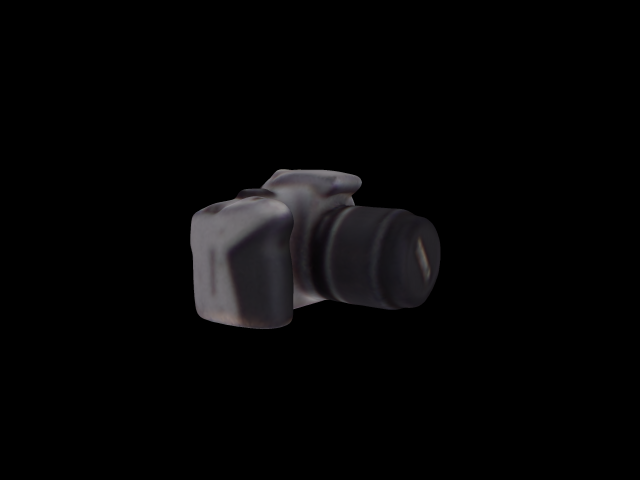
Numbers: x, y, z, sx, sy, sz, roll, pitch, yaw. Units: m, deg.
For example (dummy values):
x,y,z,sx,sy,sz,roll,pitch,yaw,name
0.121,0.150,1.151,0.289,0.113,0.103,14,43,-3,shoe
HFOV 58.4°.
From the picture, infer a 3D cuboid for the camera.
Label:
x,y,z,sx,sy,sz,roll,pitch,yaw,name
0.004,0.001,0.400,0.136,0.101,0.144,5,9,36,camera
